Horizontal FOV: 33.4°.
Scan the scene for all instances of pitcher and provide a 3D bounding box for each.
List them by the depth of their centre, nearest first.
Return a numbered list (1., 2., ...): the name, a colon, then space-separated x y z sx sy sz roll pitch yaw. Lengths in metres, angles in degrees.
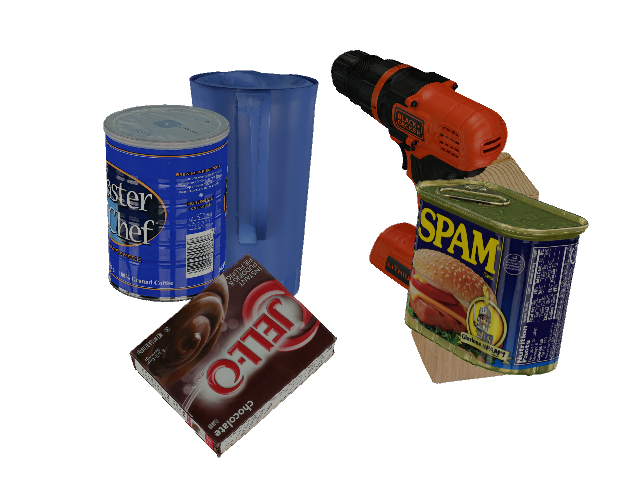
1. pitcher: -0.073 -0.054 1.124 0.145 0.243 0.148 16 21 40

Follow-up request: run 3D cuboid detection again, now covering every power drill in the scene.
1. power drill: 0.074 -0.052 0.876 0.057 0.188 0.185 -25 39 -26

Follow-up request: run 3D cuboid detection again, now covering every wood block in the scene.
1. wood block: 0.146 0.028 1.045 0.090 0.206 0.090 -6 32 -9

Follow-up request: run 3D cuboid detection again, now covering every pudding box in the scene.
1. pudding box: -0.059 0.078 0.733 0.113 0.090 0.039 -41 -19 -18

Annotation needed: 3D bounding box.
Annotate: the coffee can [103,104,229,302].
1. coffee can: -0.129 -0.033 0.900 0.103 0.140 0.103 3 23 -1

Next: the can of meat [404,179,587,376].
1. can of meat: 0.093 0.019 0.592 0.057 0.084 0.102 -5 19 -31
